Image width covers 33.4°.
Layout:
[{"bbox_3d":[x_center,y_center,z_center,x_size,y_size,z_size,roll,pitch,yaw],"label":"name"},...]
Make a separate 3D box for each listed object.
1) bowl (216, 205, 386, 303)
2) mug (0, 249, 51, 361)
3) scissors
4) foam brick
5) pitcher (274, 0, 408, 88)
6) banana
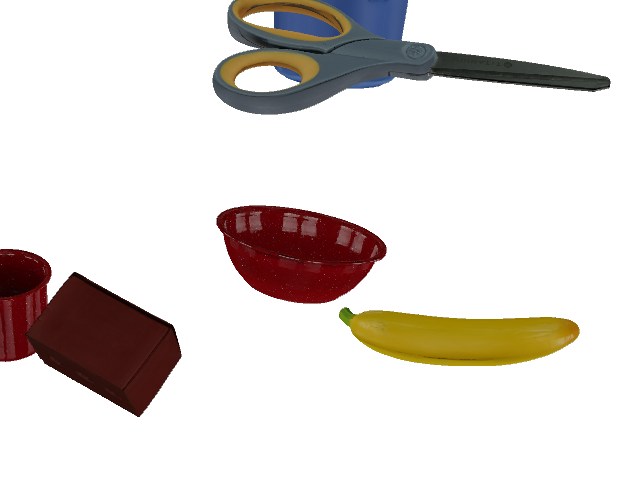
[{"bbox_3d":[-0.022,0.017,1.000,0.162,0.055,0.162,10,17,-3],"label":"bowl"},{"bbox_3d":[-0.316,0.073,1.054,0.093,0.081,0.117,8,31,4],"label":"mug"},{"bbox_3d":[0.033,-0.081,0.536,0.202,0.096,0.016,21,-37,20],"label":"scissors"},{"bbox_3d":[-0.135,0.067,0.677,0.078,0.051,0.053,26,-25,15],"label":"foam brick"},{"bbox_3d":[0.027,-0.252,0.882,0.145,0.243,0.149,8,19,10],"label":"pitcher"},{"bbox_3d":[0.109,0.074,0.856,0.198,0.037,0.069,5,29,7],"label":"banana"}]
